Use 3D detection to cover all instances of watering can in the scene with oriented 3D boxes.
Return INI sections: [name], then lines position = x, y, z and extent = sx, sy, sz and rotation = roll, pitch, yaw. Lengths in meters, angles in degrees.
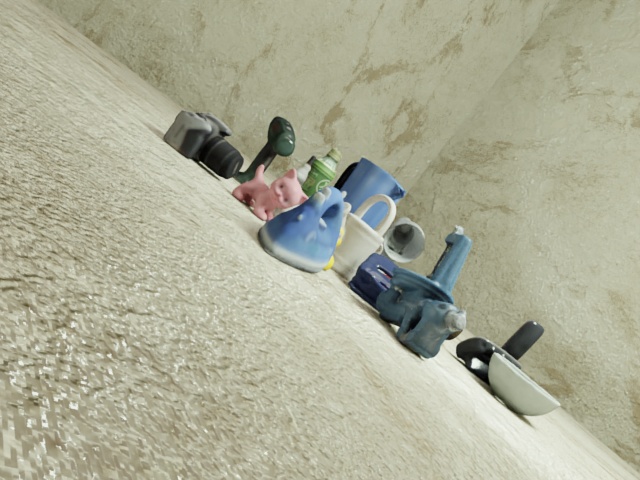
[watering can]
position = 0.085, -0.018, 1.225
extent = 0.100, 0.194, 0.173
rotation = 40, 4, 26

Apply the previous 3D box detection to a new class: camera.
[camera]
position = -0.226, -0.200, 1.193
extent = 0.136, 0.101, 0.143
rotation = 39, 4, 11

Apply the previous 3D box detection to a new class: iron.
[iron]
position = -0.012, -0.033, 0.926
extent = 0.118, 0.141, 0.259
rotation = 38, 4, 6

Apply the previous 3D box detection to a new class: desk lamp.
[desk lamp]
position = 0.214, 0.026, 1.725
extent = 0.118, 0.213, 0.203
rotation = 38, 4, -8

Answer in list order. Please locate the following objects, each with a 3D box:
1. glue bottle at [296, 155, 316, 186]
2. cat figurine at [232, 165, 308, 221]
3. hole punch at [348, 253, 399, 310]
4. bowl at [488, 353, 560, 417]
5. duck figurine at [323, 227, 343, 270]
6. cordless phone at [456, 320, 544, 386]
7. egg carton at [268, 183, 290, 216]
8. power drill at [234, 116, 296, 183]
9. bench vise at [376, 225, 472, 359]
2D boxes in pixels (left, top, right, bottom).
[glue bottle]
position = -0.065, -0.141, 1.433
extent = 0.037, 0.173, 0.078
rotation = 37, 4, -18
[cat figurine]
position = -0.090, -0.097, 1.127
extent = 0.127, 0.117, 0.067
rotation = 40, 4, 22
[hole punch]
position = 0.122, 0.085, 1.141
extent = 0.108, 0.091, 0.101
rotation = 39, 4, 7
[bowl]
position = 0.418, 0.321, 1.219
extent = 0.167, 0.074, 0.167
rotation = 38, 4, -3
[duck figurine]
position = 0.010, 0.004, 1.100
extent = 0.077, 0.086, 0.104
rotation = 38, 4, -5
[cordless phone]
position = 0.424, 0.244, 1.340
extent = 0.148, 0.185, 0.094
rotation = 37, 4, -20
[egg carton]
position = -0.079, -0.069, 1.246
extent = 0.107, 0.069, 0.150
rotation = 39, 4, 6
[power drill]
position = -0.143, -0.233, 1.520
extent = 0.076, 0.208, 0.229
rotation = 36, 4, -25
[bench vise]
position = 0.210, 0.086, 0.988
extent = 0.122, 0.219, 0.206
rotation = 35, 5, -41
